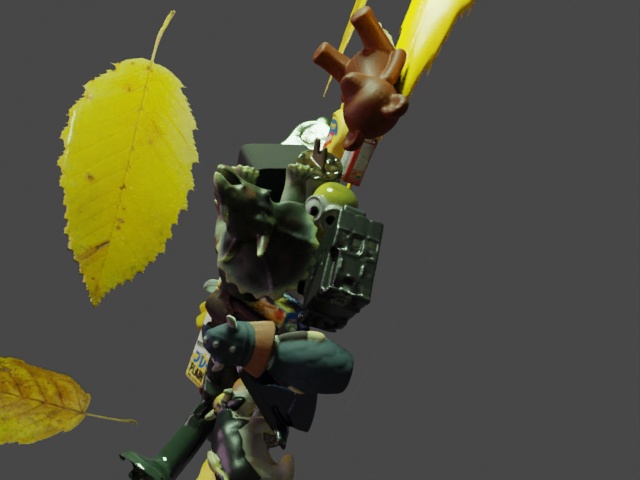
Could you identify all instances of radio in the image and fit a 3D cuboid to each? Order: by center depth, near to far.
[{"bbox_3d":[-0.087,-0.062,0.957,0.073,0.131,0.229,63,148,34],"label":"radio"}]

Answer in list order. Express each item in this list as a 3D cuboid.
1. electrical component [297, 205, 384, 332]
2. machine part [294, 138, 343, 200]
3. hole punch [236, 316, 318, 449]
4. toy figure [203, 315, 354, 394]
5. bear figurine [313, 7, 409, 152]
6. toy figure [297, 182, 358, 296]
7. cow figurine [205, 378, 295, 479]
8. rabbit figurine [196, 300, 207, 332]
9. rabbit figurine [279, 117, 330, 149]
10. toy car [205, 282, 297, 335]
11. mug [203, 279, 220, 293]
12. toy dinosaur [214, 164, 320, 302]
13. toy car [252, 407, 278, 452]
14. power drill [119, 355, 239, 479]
[{"bbox_3d":[0.025,0.029,0.637,0.115,0.058,0.134,126,161,-55],"label":"electrical component"},{"bbox_3d":[-0.013,-0.059,0.877,0.243,0.079,0.079,103,178,-45],"label":"machine part"},{"bbox_3d":[-0.036,0.163,0.652,0.142,0.092,0.115,-128,13,-76],"label":"hole punch"},{"bbox_3d":[-0.043,0.117,0.546,0.058,0.154,0.064,136,150,-65],"label":"toy figure"},{"bbox_3d":[0.056,-0.223,0.756,0.120,0.132,0.196,-34,23,32],"label":"bear figurine"},{"bbox_3d":[-0.005,-0.004,0.805,0.089,0.082,0.180,-85,15,-54],"label":"toy figure"},{"bbox_3d":[-0.102,0.241,0.665,0.068,0.098,0.167,-61,37,24],"label":"cow figurine"},{"bbox_3d":[-0.163,0.185,1.165,0.122,0.173,0.162,-135,20,-81],"label":"rabbit figurine"},{"bbox_3d":[-0.023,-0.170,1.148,0.170,0.121,0.159,96,-171,-56],"label":"rabbit figurine"},{"bbox_3d":[-0.104,0.138,0.816,0.053,0.202,0.089,8,-71,-56],"label":"toy car"},{"bbox_3d":[-0.171,0.102,1.063,0.107,0.109,0.081,-28,34,56],"label":"mug"},{"bbox_3d":[-0.095,0.018,0.754,0.404,0.131,0.192,120,157,-62],"label":"toy dinosaur"},{"bbox_3d":[-0.097,0.298,0.788,0.073,0.056,0.201,-88,20,-61],"label":"toy car"},{"bbox_3d":[-0.176,0.246,0.747,0.207,0.086,0.231,-53,-22,-44],"label":"power drill"}]
